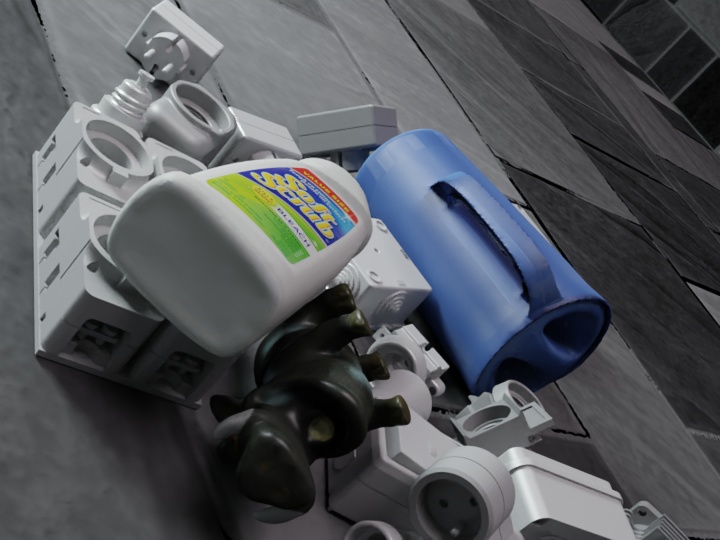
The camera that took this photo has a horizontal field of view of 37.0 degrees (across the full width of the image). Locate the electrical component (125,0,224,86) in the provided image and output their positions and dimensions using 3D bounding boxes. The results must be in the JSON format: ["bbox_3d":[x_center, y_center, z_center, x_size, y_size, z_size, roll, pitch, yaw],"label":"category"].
[{"bbox_3d":[-0.162,-0.184,0.914,0.066,0.047,0.076,38,25,-10],"label":"electrical component"}]

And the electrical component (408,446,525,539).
[{"bbox_3d":[0.075,0.170,0.632,0.074,0.052,0.138,-22,101,-61],"label":"electrical component"}]

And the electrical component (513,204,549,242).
[{"bbox_3d":[0.150,-0.017,1.104,0.109,0.056,0.108,7,43,-53],"label":"electrical component"}]

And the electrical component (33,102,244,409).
[{"bbox_3d":[-0.138,-0.017,0.663,0.105,0.060,0.186,25,30,-34],"label":"electrical component"}]

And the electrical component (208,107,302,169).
[{"bbox_3d":[-0.082,-0.083,0.871,0.066,0.047,0.076,15,37,-46],"label":"electrical component"}]

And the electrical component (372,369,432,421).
[{"bbox_3d":[0.015,0.097,0.735,0.044,0.044,0.065,49,30,14],"label":"electrical component"}]

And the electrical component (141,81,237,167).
[{"bbox_3d":[-0.134,-0.101,0.808,0.054,0.059,0.095,41,24,-5],"label":"electrical component"}]

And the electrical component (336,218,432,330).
[{"bbox_3d":[0.000,0.000,0.865,0.100,0.048,0.099,5,43,-52],"label":"electrical component"}]

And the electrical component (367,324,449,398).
[{"bbox_3d":[0.031,0.071,0.798,0.066,0.048,0.055,49,17,13],"label":"electrical component"}]

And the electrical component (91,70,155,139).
[{"bbox_3d":[-0.168,-0.103,0.745,0.040,0.078,0.040,34,12,-8],"label":"electrical component"}]

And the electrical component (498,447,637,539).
[{"bbox_3d":[0.124,0.174,0.729,0.113,0.078,0.057,25,33,-34],"label":"electrical component"}]

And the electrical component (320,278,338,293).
[{"bbox_3d":[-0.044,-0.004,0.809,0.040,0.040,0.078,23,31,-37],"label":"electrical component"}]

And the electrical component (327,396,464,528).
[{"bbox_3d":[0.034,0.132,0.680,0.096,0.061,0.061,33,26,-21],"label":"electrical component"}]

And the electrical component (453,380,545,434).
[{"bbox_3d":[0.109,0.117,0.825,0.048,0.055,0.066,15,37,-47],"label":"electrical component"}]

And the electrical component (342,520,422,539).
[{"bbox_3d":[0.017,0.167,0.626,0.046,0.040,0.040,20,33,-51],"label":"electrical component"}]

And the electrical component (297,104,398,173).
[{"bbox_3d":[-0.010,-0.110,1.005,0.047,0.083,0.075,-7,93,-60],"label":"electrical component"}]

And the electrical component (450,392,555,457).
[{"bbox_3d":[0.101,0.130,0.772,0.042,0.081,0.063,-128,-166,-76],"label":"electrical component"}]
